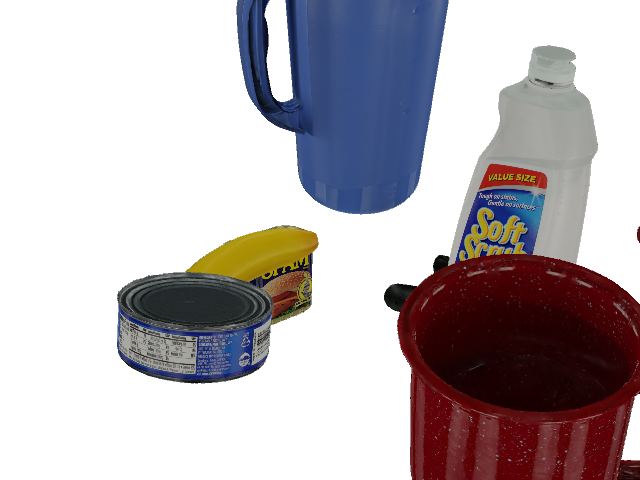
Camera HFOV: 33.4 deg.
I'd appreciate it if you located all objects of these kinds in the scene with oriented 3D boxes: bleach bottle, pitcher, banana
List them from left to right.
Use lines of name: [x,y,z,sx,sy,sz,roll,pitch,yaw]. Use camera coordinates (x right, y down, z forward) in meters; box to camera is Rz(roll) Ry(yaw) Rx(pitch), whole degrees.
banana: [-0.070,0.035,0.845,0.069,0.037,0.197,31,39,7]
pitcher: [0.025,-0.139,0.864,0.149,0.243,0.144,13,44,12]
bleach bottle: [0.143,-0.021,0.780,0.067,0.251,0.103,-21,39,-36]

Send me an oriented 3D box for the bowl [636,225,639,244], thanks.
bowl: [0.421,0.023,1.147,0.162,0.055,0.162,-1,25,0]

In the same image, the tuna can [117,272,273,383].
tuna can: [-0.070,0.047,0.591,0.086,0.034,0.086,5,17,-2]

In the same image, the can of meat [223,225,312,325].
can of meat: [-0.053,0.039,1.133,0.058,0.084,0.101,19,26,41]

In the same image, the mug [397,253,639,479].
mug: [0.087,0.066,0.407,0.117,0.081,0.093,6,36,11]

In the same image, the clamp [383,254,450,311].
clamp: [0.155,0.057,0.985,0.172,0.039,0.120,18,30,17]
